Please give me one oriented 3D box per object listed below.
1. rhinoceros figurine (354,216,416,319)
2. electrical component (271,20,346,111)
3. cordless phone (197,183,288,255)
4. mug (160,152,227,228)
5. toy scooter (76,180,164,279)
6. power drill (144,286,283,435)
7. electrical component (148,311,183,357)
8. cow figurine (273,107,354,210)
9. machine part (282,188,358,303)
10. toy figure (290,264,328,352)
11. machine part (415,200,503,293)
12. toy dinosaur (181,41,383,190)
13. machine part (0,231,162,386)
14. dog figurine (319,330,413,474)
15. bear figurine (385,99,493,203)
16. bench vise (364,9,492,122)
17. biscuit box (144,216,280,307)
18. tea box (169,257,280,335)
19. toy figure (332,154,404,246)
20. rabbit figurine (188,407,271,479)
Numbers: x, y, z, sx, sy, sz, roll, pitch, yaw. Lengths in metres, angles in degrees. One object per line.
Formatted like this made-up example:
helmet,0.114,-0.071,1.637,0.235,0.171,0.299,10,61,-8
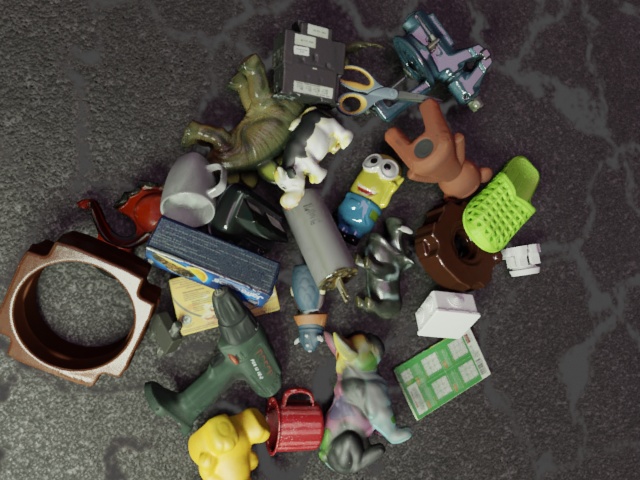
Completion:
rhinoceros figurine,0.123,0.050,0.989,0.112,0.073,0.190,7,83,-13
electrical component,-0.019,-0.291,0.890,0.115,0.058,0.134,6,88,-27
cordless phone,-0.162,-0.003,0.918,0.184,0.146,0.089,-32,59,15
mug,-0.194,-0.090,0.838,0.080,0.110,0.107,39,33,-43
toy scooter,-0.314,-0.036,0.878,0.184,0.075,0.135,-39,98,-6
power drill,-0.174,0.200,0.860,0.207,0.086,0.231,-39,128,-10
electrical component,-0.250,0.147,0.869,0.021,0.094,0.063,-14,62,-44
cow figurine,-0.030,-0.136,0.888,0.098,0.068,0.167,39,79,-14
machine part,-0.002,-0.003,0.927,0.079,0.079,0.243,-18,66,-16
toy figure,-0.017,0.118,0.951,0.058,0.064,0.154,-2,85,-36
machine part,0.263,0.012,1.014,0.179,0.056,0.179,9,71,-27
toy dinosaur,-0.081,-0.220,0.949,0.198,0.105,0.471,42,85,-16
machine part,-0.362,0.102,0.821,0.201,0.087,0.201,25,100,-13
dog figurine,0.049,0.265,0.936,0.191,0.108,0.219,-28,88,-13
bear figurine,0.231,-0.153,1.005,0.195,0.120,0.132,17,42,-51
bench vise,0.193,-0.301,1.023,0.240,0.129,0.223,-37,105,5
biscuit box,-0.165,0.036,0.835,0.203,0.059,0.063,23,58,-10
tea box,-0.163,0.093,0.911,0.170,0.068,0.098,-11,89,-14
toy figure,0.084,-0.077,0.988,0.082,0.089,0.180,28,87,-7
rabbit figurine,-0.143,0.375,0.845,0.162,0.121,0.173,-40,68,12
